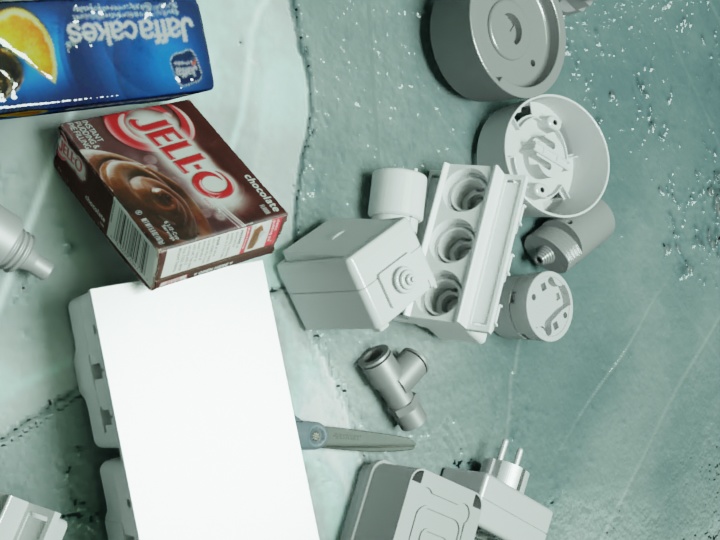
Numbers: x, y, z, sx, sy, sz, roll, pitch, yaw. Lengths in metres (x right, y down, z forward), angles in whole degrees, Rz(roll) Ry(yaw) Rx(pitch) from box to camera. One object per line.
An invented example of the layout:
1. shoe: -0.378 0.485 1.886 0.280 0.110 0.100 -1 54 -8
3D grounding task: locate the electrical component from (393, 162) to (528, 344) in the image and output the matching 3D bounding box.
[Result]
1. electrical component: 0.079 -0.011 0.802 0.063 0.079 0.121 40 62 -56

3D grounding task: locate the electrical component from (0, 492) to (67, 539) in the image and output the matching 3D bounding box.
1. electrical component: -0.204 0.175 0.553 0.121 0.079 0.063 -70 155 -18

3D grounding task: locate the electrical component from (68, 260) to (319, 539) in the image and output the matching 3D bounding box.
1. electrical component: -0.098 0.097 0.633 0.105 0.060 0.186 -10 87 -31

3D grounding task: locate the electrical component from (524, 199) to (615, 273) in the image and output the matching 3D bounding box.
1. electrical component: 0.172 -0.026 0.895 0.081 0.043 0.043 -34 109 -35

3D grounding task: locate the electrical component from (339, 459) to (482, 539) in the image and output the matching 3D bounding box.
1. electrical component: 0.029 0.198 0.755 0.078 0.057 0.113 30 69 -35

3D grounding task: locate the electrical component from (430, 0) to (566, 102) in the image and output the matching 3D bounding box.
1. electrical component: 0.102 -0.182 0.834 0.108 0.060 0.108 3 86 -40

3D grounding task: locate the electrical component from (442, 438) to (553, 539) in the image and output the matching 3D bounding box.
1. electrical component: 0.107 0.168 0.828 0.083 0.047 0.075 34 67 -33

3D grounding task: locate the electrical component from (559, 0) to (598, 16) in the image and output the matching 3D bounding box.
1. electrical component: 0.177 -0.250 0.903 0.078 0.057 0.058 33 68 -34

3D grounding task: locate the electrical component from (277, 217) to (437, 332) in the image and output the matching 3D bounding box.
1. electrical component: 0.000 0.000 0.716 0.062 0.096 0.061 -37 110 -35

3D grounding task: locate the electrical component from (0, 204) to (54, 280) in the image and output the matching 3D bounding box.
1. electrical component: -0.197 -0.015 0.593 0.061 0.035 0.035 39 64 -34

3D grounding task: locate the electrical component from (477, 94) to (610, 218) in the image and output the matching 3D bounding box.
1. electrical component: 0.144 -0.089 0.862 0.099 0.064 0.099 3 86 -40

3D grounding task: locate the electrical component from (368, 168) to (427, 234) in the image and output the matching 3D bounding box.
1. electrical component: 0.025 -0.038 0.776 0.040 0.040 0.078 14 79 -39

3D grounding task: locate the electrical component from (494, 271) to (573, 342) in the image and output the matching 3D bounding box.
1. electrical component: 0.134 0.029 0.857 0.055 0.047 0.055 3 86 -40
